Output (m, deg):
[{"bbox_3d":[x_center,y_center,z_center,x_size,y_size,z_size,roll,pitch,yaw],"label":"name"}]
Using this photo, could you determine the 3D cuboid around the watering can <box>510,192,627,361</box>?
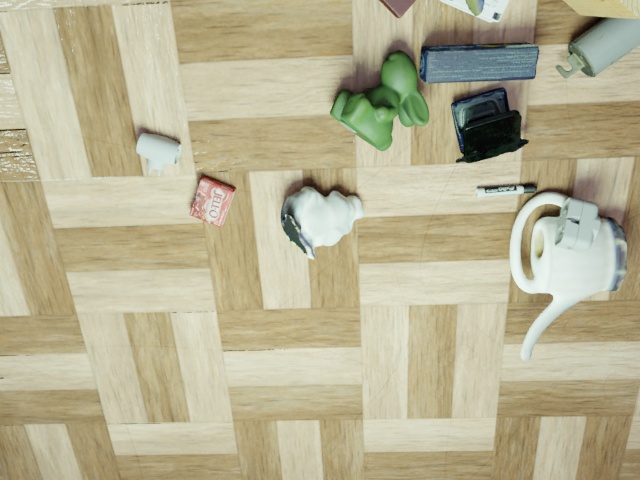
[{"bbox_3d":[0.504,0.074,1.057,0.224,0.347,0.104,-1,3,5],"label":"watering can"}]

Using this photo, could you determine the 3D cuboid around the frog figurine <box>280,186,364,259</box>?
[{"bbox_3d":[0.003,-0.053,1.059,0.161,0.136,0.122,-37,12,-21],"label":"frog figurine"}]

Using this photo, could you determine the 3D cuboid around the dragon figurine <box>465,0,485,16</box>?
[{"bbox_3d":[0.130,-0.553,0.810,0.243,0.402,0.124,12,37,38],"label":"dragon figurine"}]
